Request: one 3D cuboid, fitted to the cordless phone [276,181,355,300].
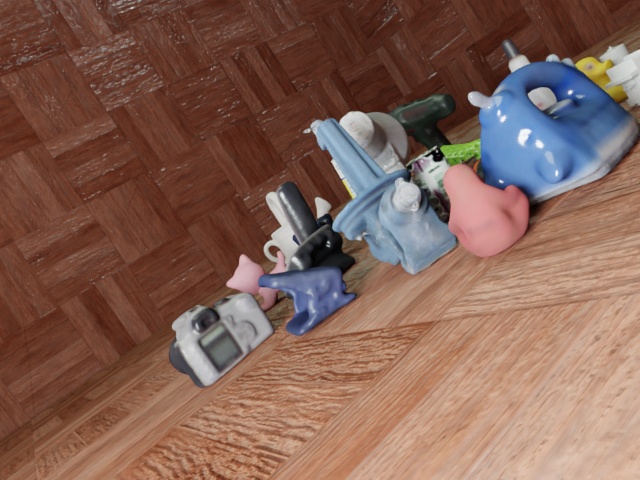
[{"bbox_3d":[-0.038,-0.003,0.979,0.094,0.185,0.148,-30,6,32],"label":"cordless phone"}]

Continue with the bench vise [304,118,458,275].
[{"bbox_3d":[0.072,-0.071,0.699,0.122,0.220,0.207,-36,5,-27],"label":"bench vise"}]

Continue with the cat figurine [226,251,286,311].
[{"bbox_3d":[-0.114,0.073,1.133,0.128,0.118,0.067,-33,5,5],"label":"cat figurine"}]

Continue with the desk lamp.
[{"bbox_3d":[0.106,-0.108,0.912,0.118,0.213,0.203,-32,5,13],"label":"desk lamp"}]

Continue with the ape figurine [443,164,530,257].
[{"bbox_3d":[0.154,-0.034,0.554,0.077,0.092,0.076,-30,6,39],"label":"ape figurine"}]

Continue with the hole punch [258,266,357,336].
[{"bbox_3d":[-0.019,0.062,0.750,0.101,0.091,0.108,-34,5,-15],"label":"hole punch"}]

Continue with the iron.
[{"bbox_3d":[0.257,-0.138,0.628,0.259,0.141,0.118,-37,6,-36],"label":"iron"}]

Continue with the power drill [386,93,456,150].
[{"bbox_3d":[0.253,-0.248,1.414,0.229,0.208,0.076,-29,6,39],"label":"power drill"}]

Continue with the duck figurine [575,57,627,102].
[{"bbox_3d":[0.435,-0.250,0.923,0.078,0.086,0.104,-36,5,-32],"label":"duck figurine"}]

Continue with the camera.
[{"bbox_3d":[-0.167,0.144,0.856,0.143,0.101,0.136,-37,6,-39],"label":"camera"}]

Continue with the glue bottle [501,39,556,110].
[{"bbox_3d":[0.292,-0.194,0.770,0.037,0.173,0.078,-36,5,-27],"label":"glue bottle"}]

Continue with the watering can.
[{"bbox_3d":[-0.050,-0.026,1.256,0.173,0.194,0.100,-36,6,-33],"label":"watering can"}]

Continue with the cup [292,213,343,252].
[{"bbox_3d":[0.011,0.004,1.144,0.092,0.095,0.117,-36,5,-28],"label":"cup"}]
